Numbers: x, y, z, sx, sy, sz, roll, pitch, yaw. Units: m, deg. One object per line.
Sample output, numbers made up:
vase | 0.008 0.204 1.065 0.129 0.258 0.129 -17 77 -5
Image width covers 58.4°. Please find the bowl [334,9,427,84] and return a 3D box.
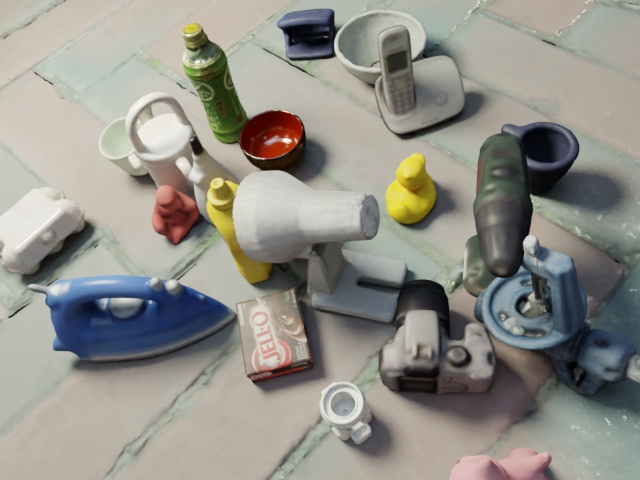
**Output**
bowl | 0.112 -0.339 1.045 0.167 0.075 0.167 -4 57 7

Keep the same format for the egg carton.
egg carton | -0.466 -0.016 0.943 0.107 0.069 0.150 30 67 25

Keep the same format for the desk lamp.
desk lamp | 0.007 0.003 0.762 0.202 0.214 0.118 10 60 16

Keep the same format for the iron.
iron | -0.260 0.087 0.798 0.258 0.142 0.118 -7 57 6

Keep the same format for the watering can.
watering can | -0.252 -0.159 0.921 0.172 0.194 0.101 25 65 23

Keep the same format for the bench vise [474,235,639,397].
bench vise | 0.286 0.078 0.661 0.207 0.220 0.121 15 61 18

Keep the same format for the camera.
camera | 0.148 0.118 0.731 0.143 0.101 0.137 0 58 10

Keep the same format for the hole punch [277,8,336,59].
hole punch | -0.026 -0.417 1.109 0.108 0.091 0.101 -2 57 9

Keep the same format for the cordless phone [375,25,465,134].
cordless phone | 0.160 -0.271 0.927 0.147 0.185 0.094 -21 57 -4

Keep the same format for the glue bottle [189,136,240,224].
glue bottle | -0.168 -0.097 0.880 0.037 0.173 0.078 26 66 24

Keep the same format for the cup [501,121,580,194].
cup | 0.318 -0.119 0.857 0.117 0.095 0.092 36 70 27

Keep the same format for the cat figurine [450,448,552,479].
cat figurine | 0.193 0.261 0.622 0.128 0.118 0.067 -19 56 -2

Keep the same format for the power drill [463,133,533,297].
power drill | 0.228 -0.012 0.735 0.075 0.209 0.229 3 58 12

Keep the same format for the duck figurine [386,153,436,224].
duck figurine | 0.138 -0.084 0.871 0.077 0.086 0.105 14 61 18

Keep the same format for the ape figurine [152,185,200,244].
ape figurine | -0.235 -0.050 0.911 0.078 0.092 0.076 -15 56 0
